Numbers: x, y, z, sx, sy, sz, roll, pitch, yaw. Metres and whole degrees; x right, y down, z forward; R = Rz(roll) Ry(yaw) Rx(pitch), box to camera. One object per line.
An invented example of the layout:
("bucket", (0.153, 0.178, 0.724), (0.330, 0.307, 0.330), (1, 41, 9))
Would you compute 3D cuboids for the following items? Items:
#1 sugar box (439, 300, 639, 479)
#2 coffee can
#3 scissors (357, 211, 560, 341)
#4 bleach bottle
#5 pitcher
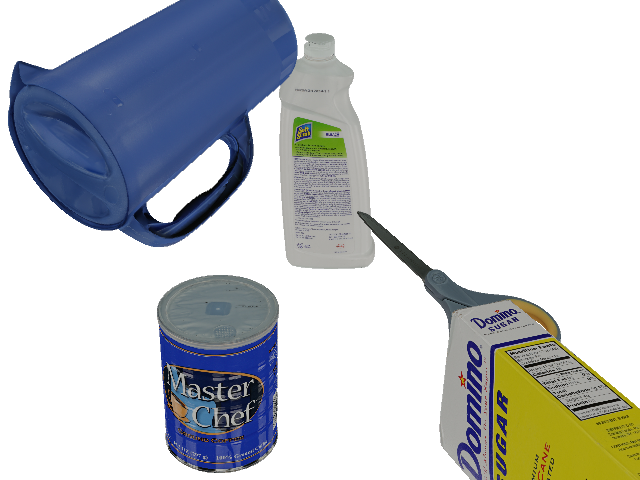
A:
("sugar box", (0.122, 0.111, 0.537), (0.048, 0.093, 0.176), (-10, 28, -25))
("coffee can", (-0.088, 0.116, 0.932), (0.103, 0.140, 0.103), (1, 31, -1))
("scissors", (0.112, 0.035, 0.838), (0.096, 0.016, 0.202), (-12, 48, -21))
("bleach bottle", (0.008, -0.092, 1.121), (0.102, 0.251, 0.068), (0, 29, 1))
("pitcher", (-0.123, -0.117, 0.897), (0.145, 0.149, 0.242), (22, 48, 31))
